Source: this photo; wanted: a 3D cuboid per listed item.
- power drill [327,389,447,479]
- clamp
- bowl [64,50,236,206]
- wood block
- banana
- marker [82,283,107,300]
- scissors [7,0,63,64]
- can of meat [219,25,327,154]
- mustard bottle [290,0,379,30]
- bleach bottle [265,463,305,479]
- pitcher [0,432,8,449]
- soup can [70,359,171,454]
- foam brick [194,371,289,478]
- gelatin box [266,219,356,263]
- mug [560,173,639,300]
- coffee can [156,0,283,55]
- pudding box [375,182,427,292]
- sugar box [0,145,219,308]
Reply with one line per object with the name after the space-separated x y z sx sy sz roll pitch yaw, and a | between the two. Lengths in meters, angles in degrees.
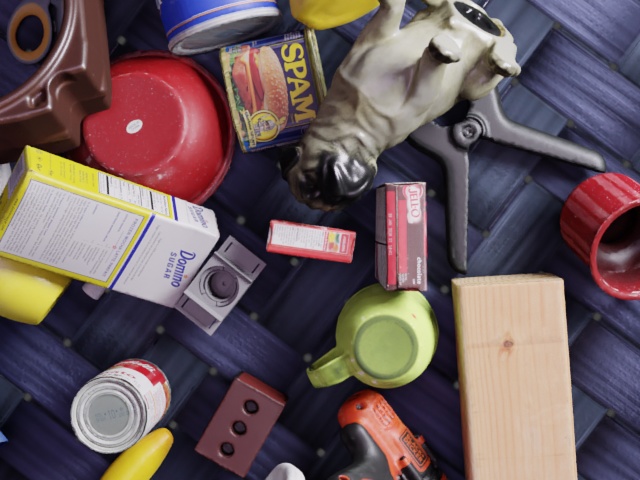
0.051 0.241 0.899 0.057 0.187 0.184 -36 92 36 | power drill
0.127 -0.085 0.950 0.164 0.036 0.210 -43 89 3 | clamp
-0.158 -0.097 0.945 0.162 0.055 0.162 -1 84 6 | bowl
0.168 0.136 0.929 0.091 0.090 0.206 -4 92 4 | wood block
-0.188 0.264 0.982 0.069 0.037 0.198 10 96 -25 | banana
-0.173 0.004 0.978 0.020 0.020 0.121 41 94 1 | marker
-0.256 -0.248 0.977 0.096 0.016 0.202 -17 91 4 | scissors
-0.037 -0.132 0.949 0.084 0.057 0.102 -12 90 6 | can of meat
0.012 -0.283 0.920 0.096 0.058 0.191 -23 61 37 | mustard bottle
0.037 0.311 0.942 0.250 0.068 0.102 39 82 -12 | bleach bottle
-0.404 0.128 0.949 0.149 0.145 0.243 -35 86 -9 | pitcher
-0.175 0.146 0.941 0.068 0.102 0.068 0 92 3 | soup can
-0.070 0.165 0.962 0.053 0.051 0.078 29 93 2 | foam brick
-0.006 0.001 0.934 0.073 0.089 0.030 8 90 2 | gelatin box
0.263 0.001 0.917 0.093 0.081 0.117 -34 116 4 | mug
-0.101 -0.244 0.925 0.103 0.103 0.140 -17 91 3 | coffee can
0.070 -0.004 0.918 0.039 0.113 0.090 0 92 -2 | pudding box
-0.185 -0.008 0.916 0.176 0.048 0.093 19 122 -29 | sugar box
